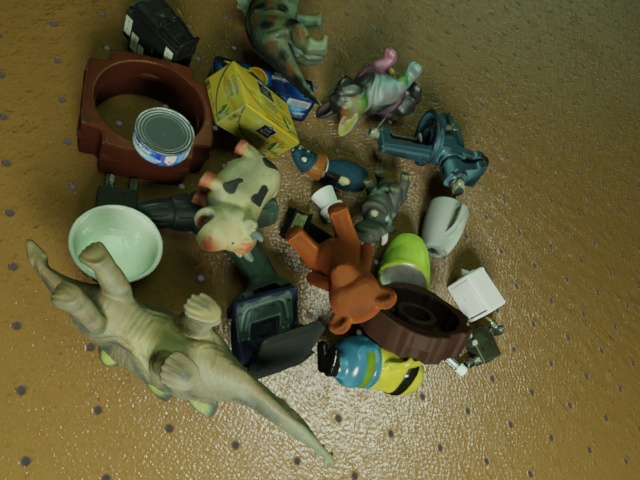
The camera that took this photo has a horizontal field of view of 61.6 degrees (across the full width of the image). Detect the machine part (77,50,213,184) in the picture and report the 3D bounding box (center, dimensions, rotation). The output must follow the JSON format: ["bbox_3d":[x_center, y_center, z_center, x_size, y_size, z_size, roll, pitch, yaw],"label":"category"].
[{"bbox_3d":[-0.282,-0.198,0.874,0.201,0.087,0.201,7,60,-27],"label":"machine part"}]

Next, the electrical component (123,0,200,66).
[{"bbox_3d":[-0.285,-0.350,0.943,0.134,0.115,0.058,47,49,2],"label":"electrical component"}]

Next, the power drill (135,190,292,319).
[{"bbox_3d":[-0.149,0.014,0.832,0.232,0.086,0.207,-15,63,-37],"label":"power drill"}]

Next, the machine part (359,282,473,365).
[{"bbox_3d":[0.149,0.130,0.858,0.179,0.056,0.179,15,19,-5],"label":"machine part"}]

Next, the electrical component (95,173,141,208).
[{"bbox_3d":[-0.306,-0.057,0.817,0.063,0.021,0.094,10,58,-24],"label":"electrical component"}]

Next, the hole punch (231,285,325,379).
[{"bbox_3d":[-0.070,0.135,0.776,0.142,0.115,0.092,-14,53,-38],"label":"hole punch"}]

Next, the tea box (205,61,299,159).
[{"bbox_3d":[-0.115,-0.221,0.938,0.169,0.068,0.098,21,48,-59],"label":"tea box"}]

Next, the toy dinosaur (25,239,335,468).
[{"bbox_3d":[-0.170,0.140,0.656,0.472,0.198,0.105,33,60,5],"label":"toy dinosaur"}]

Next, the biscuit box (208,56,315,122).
[{"bbox_3d":[-0.111,-0.288,1.035,0.202,0.059,0.063,7,58,-25],"label":"biscuit box"}]

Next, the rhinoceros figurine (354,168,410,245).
[{"bbox_3d":[0.113,-0.062,1.000,0.073,0.112,0.190,14,34,17],"label":"rhinoceros figurine"}]

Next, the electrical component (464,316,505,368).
[{"bbox_3d":[0.296,0.185,0.986,0.102,0.045,0.078,-7,65,-31],"label":"electrical component"}]

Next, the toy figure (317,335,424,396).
[{"bbox_3d":[0.080,0.195,0.838,0.180,0.089,0.082,8,28,-28],"label":"toy figure"}]

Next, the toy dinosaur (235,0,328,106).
[{"bbox_3d":[-0.083,-0.423,1.060,0.192,0.131,0.405,1,53,-2],"label":"toy dinosaur"}]

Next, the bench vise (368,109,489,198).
[{"bbox_3d":[0.217,-0.185,1.113,0.241,0.128,0.223,9,62,-13],"label":"bench vise"}]

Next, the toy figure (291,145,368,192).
[{"bbox_3d":[0.015,-0.132,1.013,0.154,0.064,0.057,16,93,-14],"label":"toy figure"}]

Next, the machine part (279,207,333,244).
[{"bbox_3d":[-0.002,-0.003,0.942,0.139,0.039,0.084,25,45,-11],"label":"machine part"}]

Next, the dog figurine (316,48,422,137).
[{"bbox_3d":[0.101,-0.289,1.128,0.219,0.191,0.109,-39,65,-10],"label":"dog figurine"}]

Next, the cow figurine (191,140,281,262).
[{"bbox_3d":[-0.119,-0.052,0.792,0.127,0.085,0.195,32,45,1],"label":"cow figurine"}]

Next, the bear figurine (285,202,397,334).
[{"bbox_3d":[0.029,0.043,0.819,0.131,0.120,0.196,60,5,-22],"label":"bear figurine"}]

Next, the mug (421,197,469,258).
[{"bbox_3d":[0.246,-0.022,1.048,0.081,0.109,0.107,31,66,-17],"label":"mug"}]
